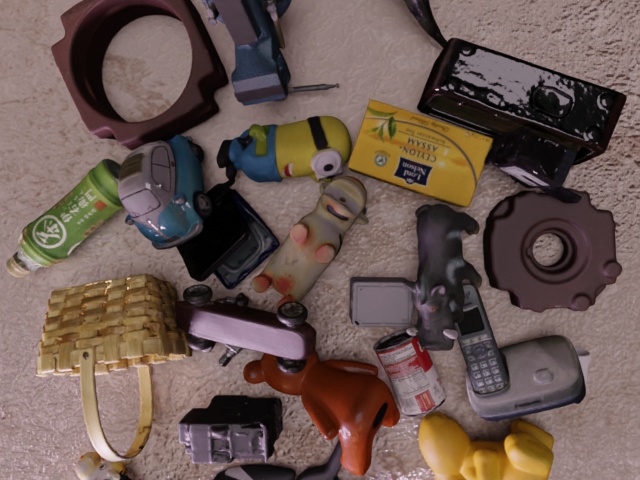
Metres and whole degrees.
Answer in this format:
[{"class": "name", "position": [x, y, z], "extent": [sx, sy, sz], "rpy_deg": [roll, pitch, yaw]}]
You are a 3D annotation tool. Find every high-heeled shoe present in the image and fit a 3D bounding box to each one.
[{"class": "high-heeled shoe", "position": [-0.152, 0.400, 0.748], "extent": [0.249, 0.145, 0.086], "rpy_deg": [-32, 91, 9]}]

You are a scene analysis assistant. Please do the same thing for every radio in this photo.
[{"class": "radio", "position": [0.246, -0.170, 0.676], "extent": [0.230, 0.131, 0.073], "rpy_deg": [20, 93, 5]}]

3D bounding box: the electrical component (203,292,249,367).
[{"class": "electrical component", "position": [-0.135, 0.126, 0.780], "extent": [0.078, 0.045, 0.102], "rpy_deg": [45, 98, 3]}]

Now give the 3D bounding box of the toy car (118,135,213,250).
[{"class": "toy car", "position": [-0.216, -0.076, 0.724], "extent": [0.109, 0.102, 0.161], "rpy_deg": [-16, 68, 25]}]

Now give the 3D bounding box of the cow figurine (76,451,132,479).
[{"class": "cow figurine", "position": [-0.298, 0.389, 0.802], "extent": [0.098, 0.068, 0.167], "rpy_deg": [-18, 95, 2]}]

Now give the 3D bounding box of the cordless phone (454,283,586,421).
[{"class": "cordless phone", "position": [0.254, 0.136, 0.718], "extent": [0.147, 0.088, 0.184], "rpy_deg": [-23, 74, 25]}]

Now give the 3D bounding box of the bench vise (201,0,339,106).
[{"class": "bench vise", "position": [-0.080, -0.304, 0.701], "extent": [0.129, 0.223, 0.240], "rpy_deg": [-14, 59, 23]}]

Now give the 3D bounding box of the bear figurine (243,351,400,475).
[{"class": "bear figurine", "position": [0.001, 0.212, 0.747], "extent": [0.196, 0.120, 0.131], "rpy_deg": [18, 140, 29]}]

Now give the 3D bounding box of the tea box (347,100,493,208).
[{"class": "tea box", "position": [0.132, -0.114, 0.725], "extent": [0.170, 0.068, 0.098], "rpy_deg": [18, 94, 4]}]

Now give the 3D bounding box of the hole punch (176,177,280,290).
[{"class": "hole punch", "position": [-0.134, -0.003, 0.760], "extent": [0.142, 0.092, 0.116], "rpy_deg": [-43, 57, 14]}]

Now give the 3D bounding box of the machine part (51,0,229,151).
[{"class": "machine part", "position": [-0.246, -0.242, 0.750], "extent": [0.201, 0.087, 0.201], "rpy_deg": [-25, 90, 9]}]

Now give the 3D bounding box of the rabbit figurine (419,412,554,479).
[{"class": "rabbit figurine", "position": [0.214, 0.303, 0.734], "extent": [0.173, 0.122, 0.162], "rpy_deg": [21, 105, 19]}]

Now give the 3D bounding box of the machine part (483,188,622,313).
[{"class": "machine part", "position": [0.307, 0.013, 0.719], "extent": [0.179, 0.056, 0.179], "rpy_deg": [0, 92, 7]}]

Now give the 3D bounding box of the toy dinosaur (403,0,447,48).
[{"class": "toy dinosaur", "position": [0.051, -0.416, 0.654], "extent": [0.131, 0.192, 0.405], "rpy_deg": [-43, 87, 9]}]

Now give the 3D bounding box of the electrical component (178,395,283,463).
[{"class": "electrical component", "position": [-0.125, 0.262, 0.752], "extent": [0.134, 0.115, 0.058], "rpy_deg": [-2, 91, 5]}]

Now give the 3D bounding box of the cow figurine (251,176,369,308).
[{"class": "cow figurine", "position": [-0.002, -0.002, 0.731], "extent": [0.085, 0.127, 0.195], "rpy_deg": [36, 111, 1]}]

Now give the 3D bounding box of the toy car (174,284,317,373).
[{"class": "toy car", "position": [-0.099, 0.112, 0.711], "extent": [0.202, 0.053, 0.089], "rpy_deg": [9, 118, 19]}]

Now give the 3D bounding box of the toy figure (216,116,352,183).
[{"class": "toy figure", "position": [-0.047, -0.124, 0.738], "extent": [0.180, 0.082, 0.089], "rpy_deg": [0, 92, 9]}]

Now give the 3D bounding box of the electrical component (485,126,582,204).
[{"class": "electrical component", "position": [0.273, -0.090, 0.659], "extent": [0.119, 0.075, 0.047], "rpy_deg": [24, 89, -9]}]

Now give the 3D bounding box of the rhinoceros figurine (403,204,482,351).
[{"class": "rhinoceros figurine", "position": [0.159, 0.048, 0.701], "extent": [0.073, 0.112, 0.190], "rpy_deg": [0, 86, 35]}]
